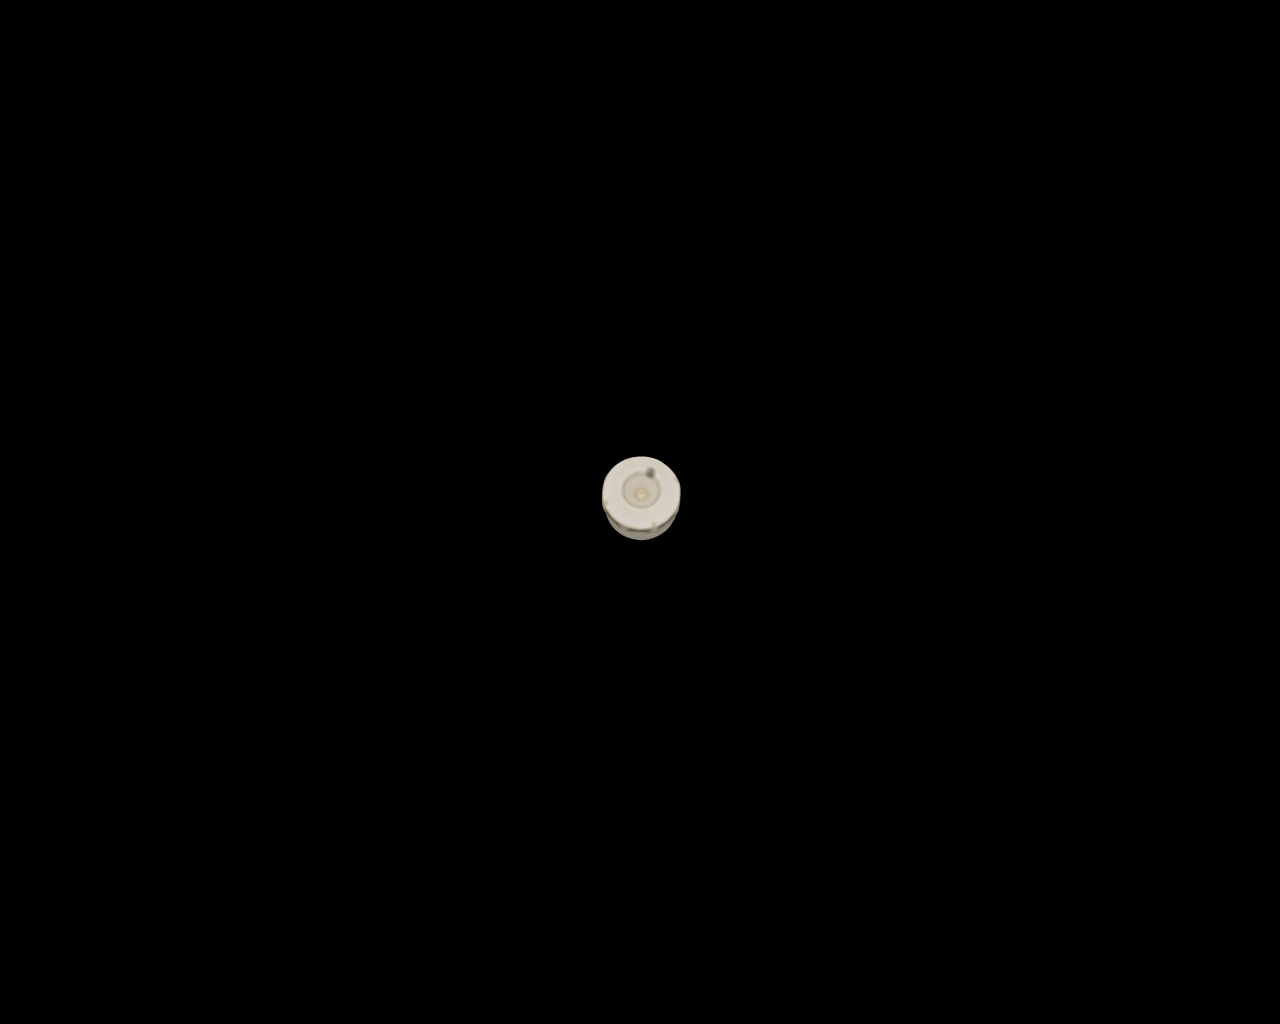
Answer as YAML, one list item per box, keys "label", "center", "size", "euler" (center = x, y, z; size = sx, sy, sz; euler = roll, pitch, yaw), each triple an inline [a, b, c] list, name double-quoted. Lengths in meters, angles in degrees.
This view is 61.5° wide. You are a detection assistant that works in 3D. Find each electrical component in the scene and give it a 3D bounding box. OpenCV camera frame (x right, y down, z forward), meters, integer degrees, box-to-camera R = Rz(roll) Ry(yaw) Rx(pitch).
- label: "electrical component"
  center: [0.001, -0.003, 0.650]
  size: [0.048, 0.048, 0.062]
  euler: [0, -20, 0]
